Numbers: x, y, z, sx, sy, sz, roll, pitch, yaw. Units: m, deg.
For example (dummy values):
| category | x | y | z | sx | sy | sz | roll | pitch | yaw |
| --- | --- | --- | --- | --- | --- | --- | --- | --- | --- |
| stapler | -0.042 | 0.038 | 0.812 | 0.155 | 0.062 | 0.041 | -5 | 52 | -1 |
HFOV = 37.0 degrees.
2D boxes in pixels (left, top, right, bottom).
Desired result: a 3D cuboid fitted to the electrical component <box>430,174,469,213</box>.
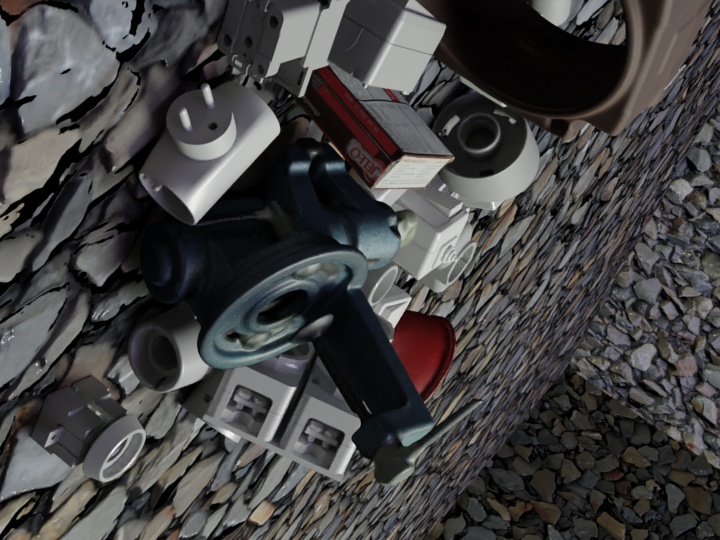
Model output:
| category | x | y | z | sx | sy | sz | roll | pitch | yaw |
| --- | --- | --- | --- | --- | --- | --- | --- | --- | --- |
| electrical component | 0.077 | -0.069 | 1.048 | 0.048 | 0.062 | 0.048 | -49 | 162 | -22 |

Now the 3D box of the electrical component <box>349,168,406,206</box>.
| category | x | y | z | sx | sy | sz | roll | pitch | yaw |
| --- | --- | --- | --- | --- | --- | --- | --- | --- | --- |
| electrical component | 0.024 | -0.091 | 0.891 | 0.077 | 0.044 | 0.079 | -46 | 160 | -30 |

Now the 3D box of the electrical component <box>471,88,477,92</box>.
| category | x | y | z | sx | sy | sz | roll | pitch | yaw |
| --- | --- | --- | --- | --- | --- | --- | --- | --- | --- |
| electrical component | 0.146 | -0.193 | 1.013 | 0.078 | 0.057 | 0.058 | -52 | 163 | -12 |

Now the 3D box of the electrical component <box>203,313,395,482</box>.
| category | x | y | z | sx | sy | sz | roll | pitch | yaw |
| --- | --- | --- | --- | --- | --- | --- | --- | --- | --- |
| electrical component | -0.038 | 0.070 | 0.822 | 0.186 | 0.105 | 0.060 | -70 | -174 | -70 |

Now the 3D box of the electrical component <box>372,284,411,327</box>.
| category | x | y | z | sx | sy | sz | roll | pitch | yaw |
| --- | --- | --- | --- | --- | --- | --- | --- | --- | --- |
| electrical component | 0.009 | 0.042 | 1.076 | 0.061 | 0.061 | 0.096 | -60 | 163 | 15 |

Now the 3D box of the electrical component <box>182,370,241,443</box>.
| category | x | y | z | sx | sy | sz | roll | pitch | yaw |
| --- | --- | --- | --- | --- | --- | --- | --- | --- | --- |
| electrical component | -0.110 | 0.107 | 0.884 | 0.047 | 0.055 | 0.055 | -56 | 164 | -10 |

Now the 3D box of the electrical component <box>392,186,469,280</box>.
| category | x | y | z | sx | sy | sz | roll | pitch | yaw |
| --- | --- | --- | --- | --- | --- | --- | --- | --- | --- |
| electrical component | 0.051 | -0.042 | 0.970 | 0.062 | 0.096 | 0.061 | -35 | 153 | -51 |

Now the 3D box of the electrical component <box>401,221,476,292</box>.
| category | x | y | z | sx | sy | sz | roll | pitch | yaw |
| --- | --- | --- | --- | --- | --- | --- | --- | --- | --- |
| electrical component | 0.086 | -0.022 | 1.170 | 0.053 | 0.059 | 0.095 | -47 | 162 | -26 |

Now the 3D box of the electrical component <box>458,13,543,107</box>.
| category | x | y | z | sx | sy | sz | roll | pitch | yaw |
| --- | --- | --- | --- | --- | --- | --- | --- | --- | --- |
| electrical component | 0.116 | -0.193 | 0.925 | 0.053 | 0.059 | 0.095 | -51 | 163 | -15 |

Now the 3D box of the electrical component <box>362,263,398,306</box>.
| category | x | y | z | sx | sy | sz | roll | pitch | yaw |
| --- | --- | --- | --- | --- | --- | --- | --- | --- | --- |
| electrical component | 0.000 | 0.000 | 0.980 | 0.045 | 0.055 | 0.045 | -49 | 162 | -22 |

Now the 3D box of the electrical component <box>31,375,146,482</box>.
| category | x | y | z | sx | sy | sz | roll | pitch | yaw |
| --- | --- | --- | --- | --- | --- | --- | --- | --- | --- |
| electrical component | -0.174 | 0.105 | 0.699 | 0.066 | 0.055 | 0.048 | -24 | 145 | -60 |

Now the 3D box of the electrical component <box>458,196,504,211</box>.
| category | x | y | z | sx | sy | sz | roll | pitch | yaw |
| --- | --- | --- | --- | --- | --- | --- | --- | --- | --- |
| electrical component | 0.114 | -0.108 | 1.088 | 0.047 | 0.066 | 0.076 | -44 | 131 | -33 |

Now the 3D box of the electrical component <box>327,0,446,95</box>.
| category | x | y | z | sx | sy | sz | roll | pitch | yaw |
| --- | --- | --- | --- | --- | --- | --- | --- | --- | --- |
| electrical component | 0.012 | -0.157 | 0.703 | 0.061 | 0.062 | 0.096 | -61 | 163 | 17 |

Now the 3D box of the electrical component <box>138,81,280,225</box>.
| category | x | y | z | sx | sy | sz | roll | pitch | yaw |
| --- | --- | --- | --- | --- | --- | --- | --- | --- | --- |
| electrical component | -0.088 | -0.076 | 0.611 | 0.077 | 0.044 | 0.079 | -50 | 162 | -18 |

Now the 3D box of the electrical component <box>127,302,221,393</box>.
| category | x | y | z | sx | sy | sz | roll | pitch | yaw |
| --- | --- | --- | --- | --- | --- | --- | --- | --- | --- |
| electrical component | -0.126 | 0.054 | 0.740 | 0.047 | 0.055 | 0.055 | -22 | 144 | -56 |

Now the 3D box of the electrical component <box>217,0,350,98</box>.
| category | x | y | z | sx | sy | sz | roll | pitch | yaw |
| --- | --- | --- | --- | --- | --- | --- | --- | --- | --- |
| electrical component | -0.045 | -0.140 | 0.613 | 0.064 | 0.042 | 0.081 | -32 | 151 | -50 |

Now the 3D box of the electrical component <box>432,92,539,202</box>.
| category | x | y | z | sx | sy | sz | roll | pitch | yaw |
| --- | --- | --- | --- | --- | --- | --- | --- | --- | --- |
| electrical component | 0.116 | -0.116 | 1.008 | 0.099 | 0.099 | 0.064 | -53 | 157 | -8 |
